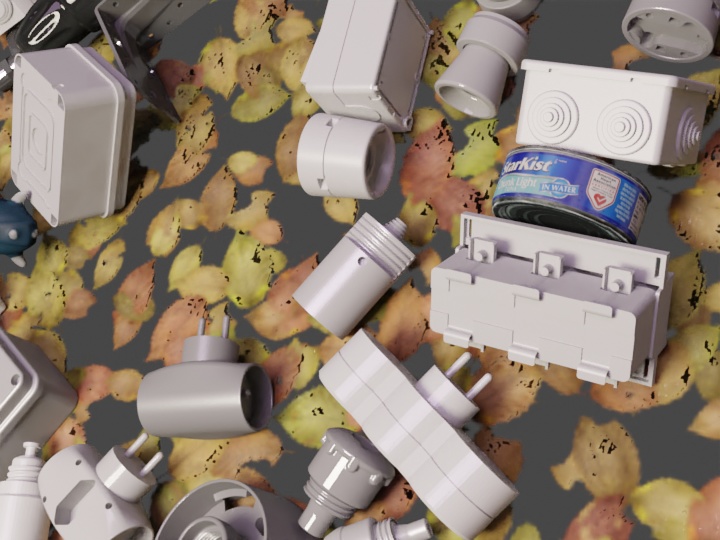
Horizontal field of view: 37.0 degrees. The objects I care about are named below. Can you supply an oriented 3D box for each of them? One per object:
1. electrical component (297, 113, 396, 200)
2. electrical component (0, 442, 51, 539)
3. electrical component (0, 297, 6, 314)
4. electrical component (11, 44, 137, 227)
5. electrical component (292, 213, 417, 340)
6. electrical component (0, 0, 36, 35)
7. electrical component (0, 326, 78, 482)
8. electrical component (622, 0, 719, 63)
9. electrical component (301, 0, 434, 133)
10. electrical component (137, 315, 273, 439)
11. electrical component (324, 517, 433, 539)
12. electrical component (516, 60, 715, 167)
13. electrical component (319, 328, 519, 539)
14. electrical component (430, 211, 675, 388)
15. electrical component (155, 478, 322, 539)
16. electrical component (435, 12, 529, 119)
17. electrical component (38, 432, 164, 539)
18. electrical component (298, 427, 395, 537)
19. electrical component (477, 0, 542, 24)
[{"bbox_3d":[-0.008,-0.074,0.709,0.047,0.055,0.055,9,74,25],"label":"electrical component"},{"bbox_3d":[-0.228,0.156,0.727,0.040,0.040,0.078,-6,67,24],"label":"electrical component"},{"bbox_3d":[-0.302,0.044,0.806,0.065,0.047,0.076,-45,58,2],"label":"electrical component"},{"bbox_3d":[-0.209,-0.098,0.782,0.078,0.057,0.113,42,133,33],"label":"electrical component"},{"bbox_3d":[0.000,0.000,0.680,0.081,0.043,0.043,-48,57,1],"label":"electrical component"},{"bbox_3d":[-0.307,-0.235,0.907,0.080,0.051,0.080,-28,31,19],"label":"electrical component"},{"bbox_3d":[-0.268,0.103,0.758,0.113,0.057,0.078,-50,57,0],"label":"electrical component"},{"bbox_3d":[0.192,-0.160,0.648,0.055,0.055,0.047,14,72,30],"label":"electrical component"},{"bbox_3d":[0.006,-0.148,0.728,0.061,0.062,0.096,5,71,27],"label":"electrical component"},{"bbox_3d":[-0.099,0.067,0.700,0.077,0.043,0.079,-6,66,23],"label":"electrical component"},{"bbox_3d":[0.012,0.157,0.614,0.061,0.035,0.035,-23,61,12],"label":"electrical component"},{"bbox_3d":[0.145,-0.089,0.615,0.100,0.100,0.048,13,102,30],"label":"electrical component"},{"bbox_3d":[0.044,0.080,0.620,0.073,0.052,0.138,-45,58,2],"label":"electrical component"},{"bbox_3d":[0.105,0.020,0.602,0.121,0.063,0.078,14,117,30],"label":"electrical component"},{"bbox_3d":[-0.076,0.177,0.645,0.099,0.064,0.099,-20,51,27],"label":"electrical component"},{"bbox_3d":[0.080,-0.132,0.696,0.045,0.045,0.055,21,79,31],"label":"electrical component"},{"bbox_3d":[-0.160,0.141,0.698,0.079,0.043,0.077,-47,57,1],"label":"electrical component"},{"bbox_3d":[-0.013,0.127,0.634,0.048,0.048,0.062,35,94,32],"label":"electrical component"},{"bbox_3d":[0.094,-0.194,0.708,0.045,0.055,0.045,-10,65,22],"label":"electrical component"}]
